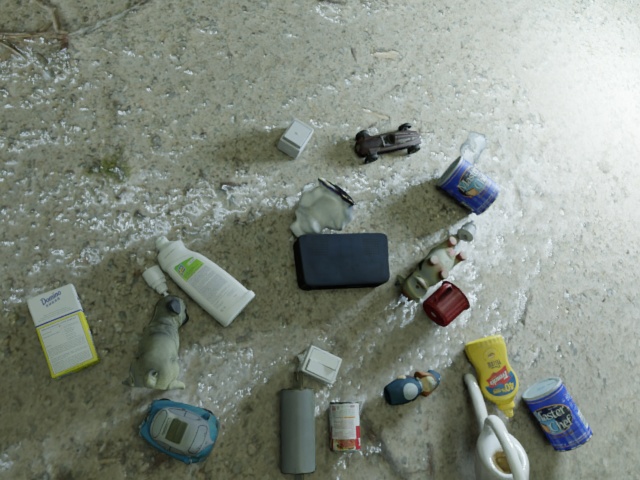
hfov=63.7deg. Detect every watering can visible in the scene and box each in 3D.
[{"bbox_3d":[0.392,0.483,1.158,0.104,0.220,0.354,-6,23,0],"label":"watering can"}]

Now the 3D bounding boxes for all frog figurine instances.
[{"bbox_3d":[0.004,-0.065,1.298,0.137,0.158,0.124,35,13,-10],"label":"frog figurine"}]
